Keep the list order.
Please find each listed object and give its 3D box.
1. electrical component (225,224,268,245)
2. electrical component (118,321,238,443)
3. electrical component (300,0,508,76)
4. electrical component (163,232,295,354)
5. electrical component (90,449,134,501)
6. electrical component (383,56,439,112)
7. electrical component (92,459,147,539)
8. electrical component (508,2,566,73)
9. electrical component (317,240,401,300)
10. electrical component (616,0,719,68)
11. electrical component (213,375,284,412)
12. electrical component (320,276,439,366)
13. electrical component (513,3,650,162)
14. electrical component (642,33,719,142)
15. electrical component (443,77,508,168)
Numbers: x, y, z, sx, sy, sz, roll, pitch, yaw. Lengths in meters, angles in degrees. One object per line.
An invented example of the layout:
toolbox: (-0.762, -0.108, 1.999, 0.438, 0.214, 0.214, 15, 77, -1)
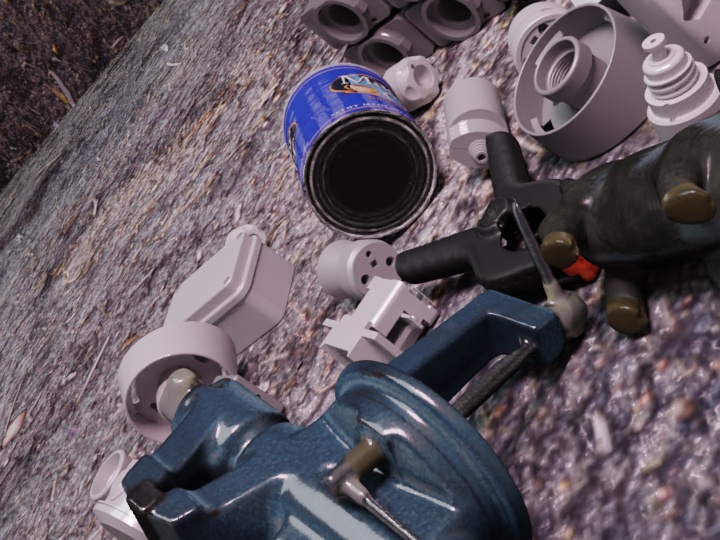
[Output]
electrical component: (-0.116, -0.025, 1.050, 0.061, 0.035, 0.035, -11, 47, 61)
electrical component: (-0.145, 0.090, 0.870, 0.099, 0.099, 0.064, -47, 30, 14)
electrical component: (0.041, -0.247, 0.978, 0.186, 0.105, 0.060, -21, 39, 52)
electrical component: (-0.118, 0.029, 0.950, 0.113, 0.057, 0.078, -37, 28, 33)
electrical component: (-0.181, 0.176, 0.864, 0.045, 0.055, 0.045, -42, 26, 25)
electrical component: (0.037, -0.158, 0.938, 0.062, 0.043, 0.043, -20, 39, 54)
electrical component: (-0.146, 0.175, 0.770, 0.080, 0.080, 0.051, -12, 41, 57)
electrical component: (0.131, -0.156, 0.746, 0.055, 0.055, 0.047, -45, 21, 18)
electrical component: (0.000, 0.000, 0.784, 0.045, 0.045, 0.055, -59, 24, -14)
electrical component: (0.190, -0.170, 0.624, 0.079, 0.077, 0.043, -59, 23, -13)
electrical component: (-0.089, 0.122, 0.777, 0.076, 0.047, 0.083, -11, 47, 58)
electrical component: (0.015, 0.040, 0.705, 0.063, 0.042, 0.081, -55, 23, -12)
electrical component: (0.147, -0.117, 0.679, 0.099, 0.064, 0.099, -40, 39, 41)
electrical component: (0.168, -0.089, 0.558, 0.040, 0.078, 0.040, -27, 33, 20)
electrical component: (0.084, -0.100, 0.769, 0.043, 0.043, 0.081, -41, 26, 26)
